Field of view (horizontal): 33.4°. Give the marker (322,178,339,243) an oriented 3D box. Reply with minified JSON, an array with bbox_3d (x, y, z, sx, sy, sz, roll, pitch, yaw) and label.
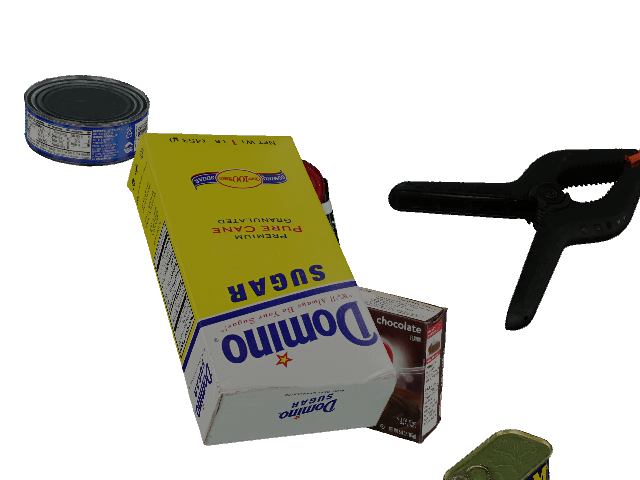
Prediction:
[{"bbox_3d":[0.008,-0.016,1.175,0.020,0.121,0.020,-9,28,5],"label":"marker"}]

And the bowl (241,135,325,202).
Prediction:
[{"bbox_3d":[-0.080,-0.044,0.947,0.162,0.055,0.162,-16,37,12],"label":"bowl"}]

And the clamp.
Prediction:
[{"bbox_3d":[0.180,-0.016,0.838,0.209,0.036,0.165,-18,49,-16],"label":"clamp"}]

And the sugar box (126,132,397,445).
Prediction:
[{"bbox_3d":[-0.035,0.017,0.548,0.093,0.048,0.176,-2,45,-25],"label":"sugar box"}]

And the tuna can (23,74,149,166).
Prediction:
[{"bbox_3d":[-0.163,-0.084,0.748,0.086,0.034,0.086,7,29,-4],"label":"tuna can"}]

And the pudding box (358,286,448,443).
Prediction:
[{"bbox_3d":[0.029,0.080,0.738,0.114,0.090,0.039,11,23,27],"label":"pudding box"}]

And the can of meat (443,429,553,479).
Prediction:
[{"bbox_3d":[0.153,0.223,0.902,0.058,0.084,0.101,14,30,42],"label":"can of meat"}]
